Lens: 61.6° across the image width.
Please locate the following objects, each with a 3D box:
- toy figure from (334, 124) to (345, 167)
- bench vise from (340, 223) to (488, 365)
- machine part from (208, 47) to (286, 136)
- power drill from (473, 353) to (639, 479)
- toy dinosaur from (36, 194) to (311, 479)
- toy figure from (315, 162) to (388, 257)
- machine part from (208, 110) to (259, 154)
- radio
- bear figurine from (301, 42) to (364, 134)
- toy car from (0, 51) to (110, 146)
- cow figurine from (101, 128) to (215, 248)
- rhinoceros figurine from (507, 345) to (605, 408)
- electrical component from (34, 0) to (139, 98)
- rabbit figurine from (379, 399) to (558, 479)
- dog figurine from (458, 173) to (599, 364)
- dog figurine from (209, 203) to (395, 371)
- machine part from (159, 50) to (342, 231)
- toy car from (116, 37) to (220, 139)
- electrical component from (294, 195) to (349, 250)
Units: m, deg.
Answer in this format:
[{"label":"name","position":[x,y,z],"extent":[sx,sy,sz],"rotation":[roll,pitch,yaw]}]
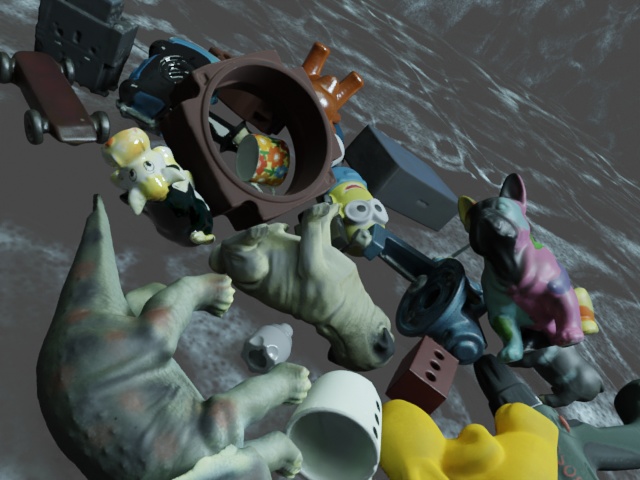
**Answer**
[{"label":"toy figure","position":[0.018,-0.153,0.945],"extent":[0.064,0.057,0.154],"rotation":[18,40,-15]},{"label":"bench vise","position":[0.140,0.049,0.724],"extent":[0.240,0.129,0.224],"rotation":[37,35,-15]},{"label":"machine part","position":[-0.123,-0.244,0.896],"extent":[0.179,0.056,0.179],"rotation":[39,14,-12]},{"label":"power drill","position":[0.321,0.225,0.657],"extent":[0.207,0.086,0.232],"rotation":[-2,50,-22]},{"label":"toy dinosaur","position":[-0.130,0.118,0.403],"extent":[0.405,0.131,0.192],"rotation":[39,31,19]},{"label":"toy figure","position":[0.043,-0.051,0.810],"extent":[0.082,0.089,0.180],"rotation":[-21,42,-10]},{"label":"machine part","position":[-0.160,-0.176,0.830],"extent":[0.139,0.039,0.084],"rotation":[30,40,-10]},{"label":"radio","position":[0.146,-0.105,0.939],"extent":[0.229,0.073,0.131],"rotation":[21,30,-49]},{"label":"bear figurine","position":[0.002,-0.246,0.883],"extent":[0.120,0.132,0.196],"rotation":[37,10,-11]},{"label":"toy car","position":[-0.325,-0.168,0.650],"extent":[0.089,0.053,0.202],"rotation":[-9,48,-42]},{"label":"cow figurine","position":[-0.162,-0.043,0.555],"extent":[0.098,0.068,0.167],"rotation":[54,-4,16]},{"label":"rhinoceros figurine","position":[0.325,0.148,0.778],"extent":[0.073,0.112,0.190],"rotation":[-7,59,-44]},{"label":"electrical component","position":[-0.318,-0.279,0.728],"extent":[0.115,0.134,0.058],"rotation":[25,33,-12]},{"label":"rabbit figurine","position":[0.123,0.225,0.515],"extent":[0.173,0.121,0.162],"rotation":[27,39,13]},{"label":"dog figurine","position":[0.254,0.032,0.676],"extent":[0.191,0.108,0.219],"rotation":[0,70,-52]},{"label":"dog figurine","position":[-0.020,0.069,0.600],"extent":[0.121,0.172,0.190],"rotation":[-16,89,-68]},{"label":"machine part","position":[-0.081,-0.128,0.688],"extent":[0.201,0.087,0.201],"rotation":[-29,98,-35]},{"label":"toy car","position":[-0.205,-0.194,0.745],"extent":[0.109,0.103,0.161],"rotation":[27,58,-1]},{"label":"electrical component","position":[0.000,-0.001,0.698],"extent":[0.045,0.078,0.102],"rotation":[48,16,-46]}]
